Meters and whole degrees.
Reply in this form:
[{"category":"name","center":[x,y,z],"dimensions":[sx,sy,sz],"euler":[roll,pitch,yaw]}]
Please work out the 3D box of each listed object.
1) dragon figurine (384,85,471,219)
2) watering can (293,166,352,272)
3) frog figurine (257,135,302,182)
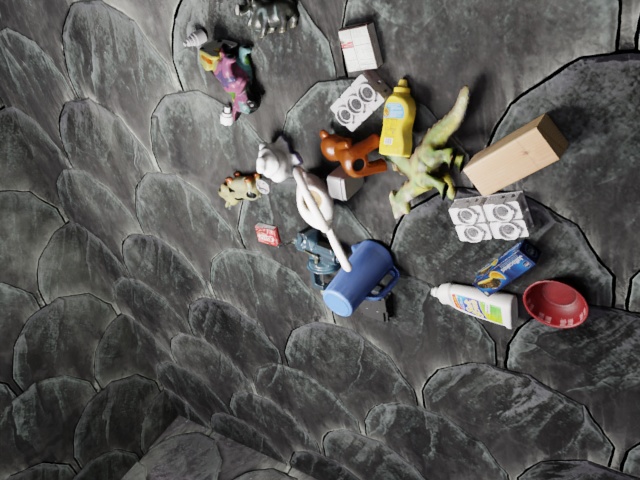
[{"category":"dragon figurine","center":[0.256,-0.228,1.347],"dimensions":[0.245,0.124,0.401],"euler":[26,127,32]},{"category":"watering can","center":[0.005,-0.079,1.573],"dimensions":[0.104,0.228,0.343],"euler":[-25,109,8]},{"category":"frog figurine","center":[-0.151,-0.240,1.611],"dimensions":[0.122,0.162,0.135],"euler":[2,124,39]}]
